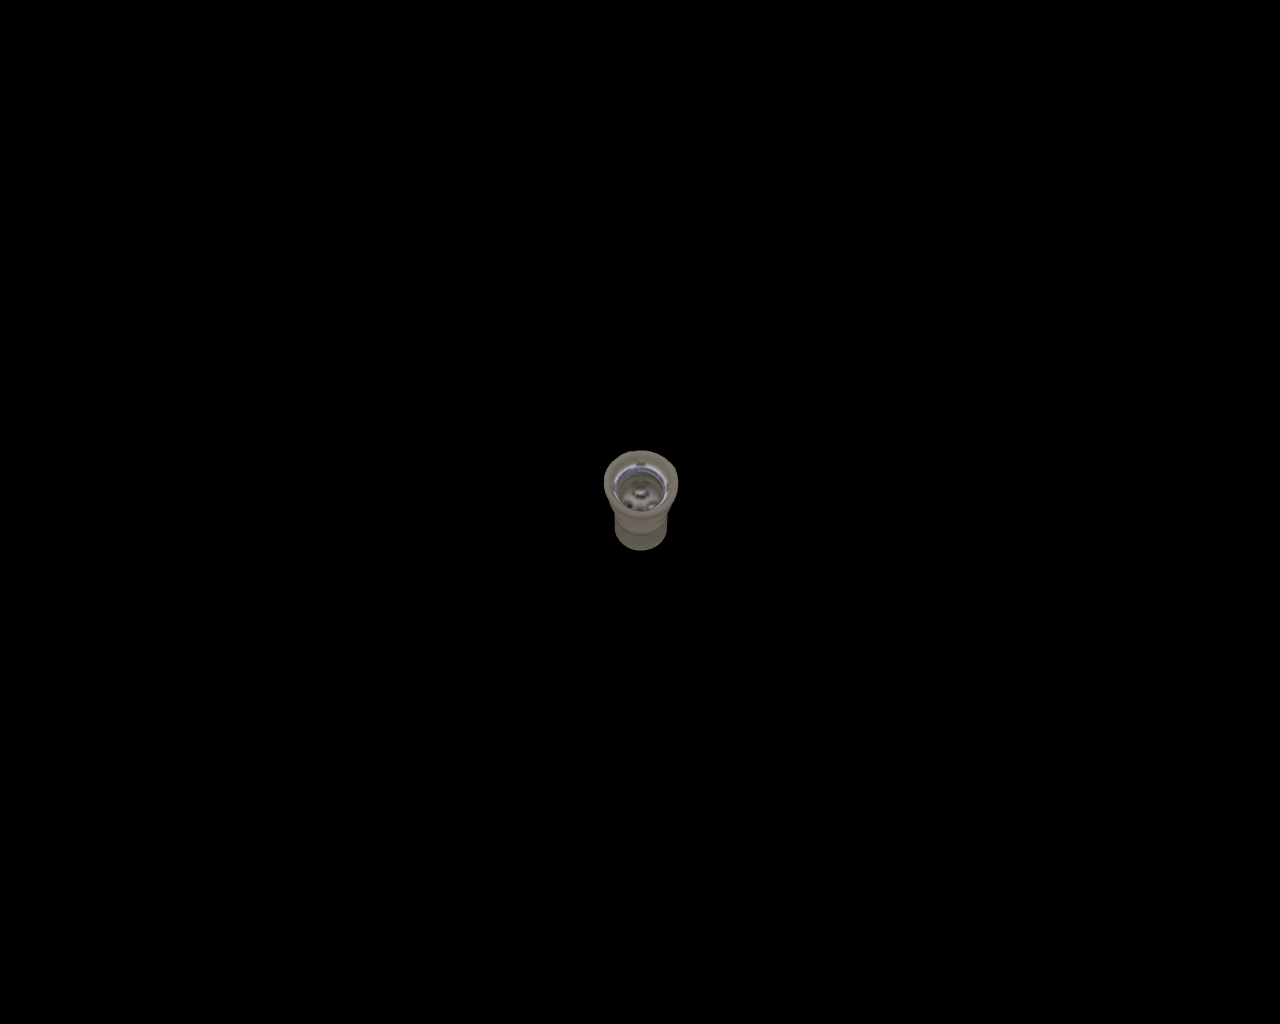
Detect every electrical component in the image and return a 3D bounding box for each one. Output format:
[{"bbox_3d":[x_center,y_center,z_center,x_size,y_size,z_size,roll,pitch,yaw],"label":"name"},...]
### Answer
[{"bbox_3d":[0.001,-0.003,0.650,0.044,0.044,0.065,0,-28,0],"label":"electrical component"}]
